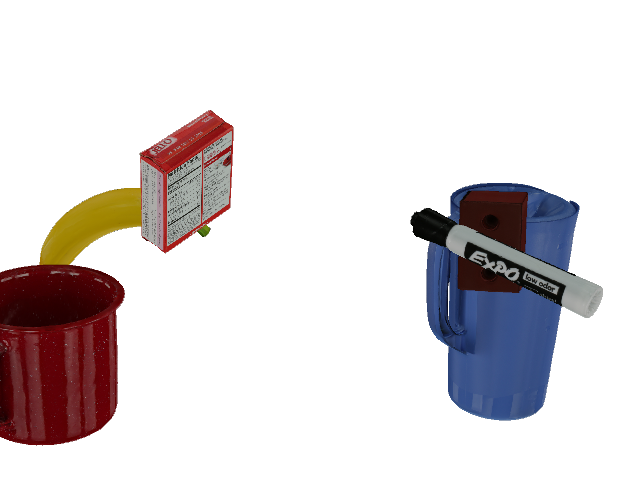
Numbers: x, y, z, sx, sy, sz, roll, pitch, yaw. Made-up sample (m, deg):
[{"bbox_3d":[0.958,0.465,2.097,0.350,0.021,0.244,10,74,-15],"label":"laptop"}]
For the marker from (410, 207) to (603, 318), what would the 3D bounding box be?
[{"bbox_3d":[0.101,0.010,0.603,0.121,0.020,0.020,27,15,32],"label":"marker"}]

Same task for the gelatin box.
[{"bbox_3d":[-0.101,-0.045,0.807,0.030,0.089,0.073,34,51,23],"label":"gelatin box"}]

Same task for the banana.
[{"bbox_3d":[-0.202,-0.011,1.011,0.198,0.069,0.037,-13,18,27],"label":"banana"}]

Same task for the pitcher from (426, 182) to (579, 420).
[{"bbox_3d":[0.190,0.068,1.147,0.149,0.243,0.145,5,20,9],"label":"pitcher"}]

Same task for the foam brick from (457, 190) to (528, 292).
[{"bbox_3d":[0.144,0.000,0.889,0.053,0.078,0.051,3,15,16],"label":"foam brick"}]

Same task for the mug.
[{"bbox_3d":[-0.169,0.073,0.633,0.093,0.081,0.117,12,23,22],"label":"mug"}]
